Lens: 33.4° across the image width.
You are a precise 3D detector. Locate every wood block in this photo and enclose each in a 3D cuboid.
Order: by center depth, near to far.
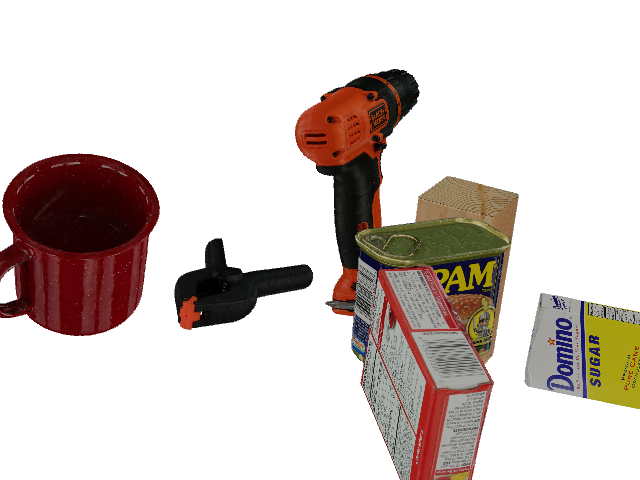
[{"bbox_3d":[0.156,0.044,1.215,0.090,0.206,0.090,16,26,24],"label":"wood block"}]

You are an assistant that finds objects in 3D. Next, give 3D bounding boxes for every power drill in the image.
[{"bbox_3d":[0.044,-0.043,0.896,0.057,0.187,0.184,0,19,29],"label":"power drill"}]

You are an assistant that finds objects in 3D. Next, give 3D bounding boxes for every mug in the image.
[{"bbox_3d":[-0.159,0.011,0.665,0.093,0.082,0.117,37,48,23],"label":"mug"}]

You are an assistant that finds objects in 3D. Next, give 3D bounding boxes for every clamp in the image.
[{"bbox_3d":[-0.098,0.040,1.054,0.120,0.039,0.171,14,20,29],"label":"clamp"}]

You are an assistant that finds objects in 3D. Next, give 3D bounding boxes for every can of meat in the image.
[{"bbox_3d":[0.071,0.037,0.709,0.101,0.084,0.058,-7,24,-28],"label":"can of meat"}]

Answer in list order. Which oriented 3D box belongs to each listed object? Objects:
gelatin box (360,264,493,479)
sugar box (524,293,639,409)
[{"bbox_3d":[0.047,0.065,0.492,0.030,0.073,0.089,-3,34,-13],"label":"gelatin box"},{"bbox_3d":[0.299,0.116,1.067,0.176,0.093,0.048,9,22,8],"label":"sugar box"}]
